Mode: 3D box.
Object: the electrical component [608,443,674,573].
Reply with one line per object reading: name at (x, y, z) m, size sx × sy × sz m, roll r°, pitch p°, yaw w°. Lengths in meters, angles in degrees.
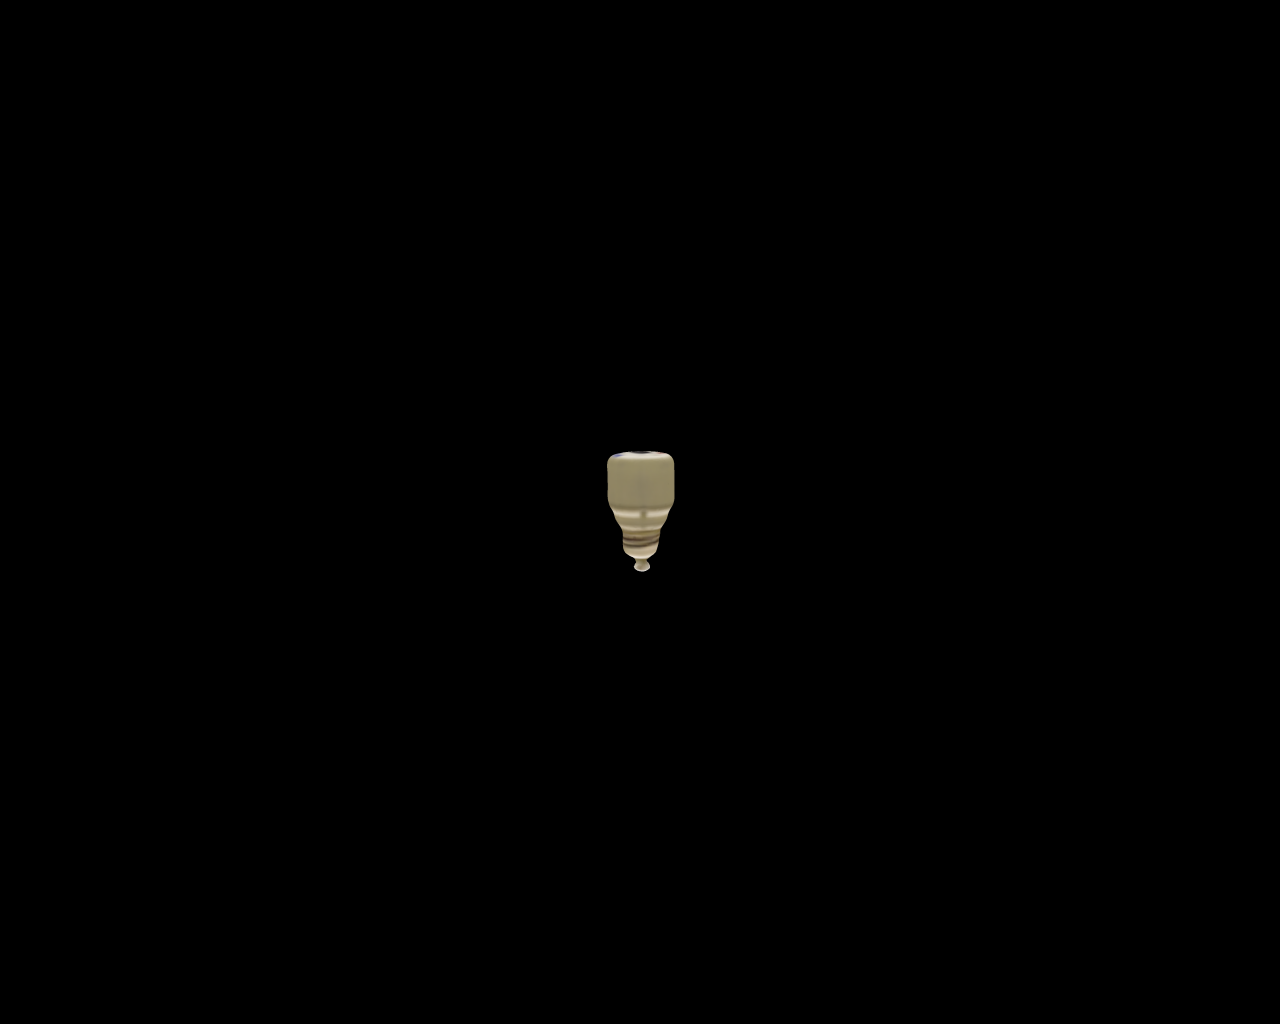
electrical component at (0.001, -0.003, 0.650) m, size 0.040 × 0.078 × 0.040 m, roll 0°, pitch 9°, yaw 0°
